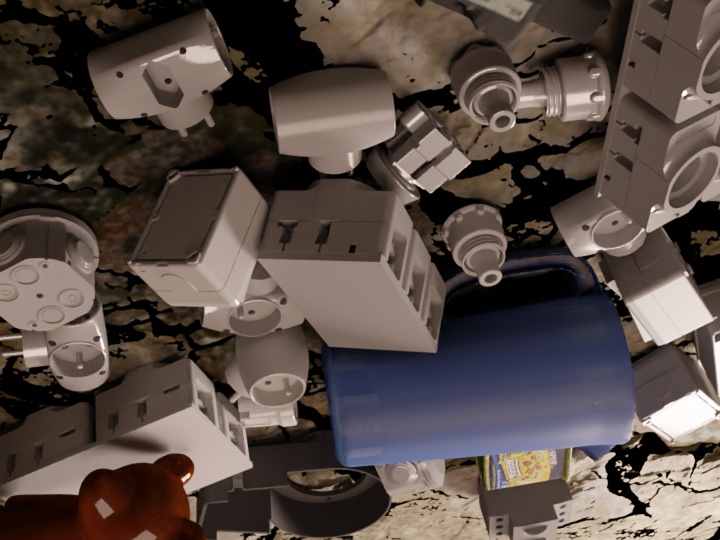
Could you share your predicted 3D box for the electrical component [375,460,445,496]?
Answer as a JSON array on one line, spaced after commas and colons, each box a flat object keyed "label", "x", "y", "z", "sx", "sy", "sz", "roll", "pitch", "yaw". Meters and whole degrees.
[{"label": "electrical component", "x": 0.043, "y": 0.163, "z": 0.978, "sx": 0.051, "sy": 0.080, "sz": 0.080, "roll": -19, "pitch": 138, "yaw": 12}]

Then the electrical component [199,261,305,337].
[{"label": "electrical component", "x": -0.079, "y": 0.008, "z": 0.805, "sx": 0.077, "sy": 0.044, "sz": 0.079, "roll": -1, "pitch": 136, "yaw": -14}]

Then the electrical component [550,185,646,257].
[{"label": "electrical component", "x": 0.198, "y": -0.036, "z": 0.833, "sx": 0.077, "sy": 0.044, "sz": 0.079, "roll": -28, "pitch": 137, "yaw": 14}]

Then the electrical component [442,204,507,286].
[{"label": "electrical component", "x": 0.091, "y": -0.016, "z": 0.812, "sx": 0.048, "sy": 0.062, "sz": 0.048, "roll": -8, "pitch": 137, "yaw": -7}]

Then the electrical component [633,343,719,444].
[{"label": "electrical component", "x": 0.296, "y": 0.116, "z": 1.015, "sx": 0.062, "sy": 0.061, "sz": 0.096, "roll": -34, "pitch": 142, "yaw": 20}]

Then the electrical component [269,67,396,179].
[{"label": "electrical component", "x": -0.018, "y": -0.091, "z": 0.717, "sx": 0.077, "sy": 0.043, "sz": 0.079, "roll": -9, "pitch": 137, "yaw": -5}]

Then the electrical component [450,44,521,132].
[{"label": "electrical component", "x": 0.085, "y": -0.116, "z": 0.704, "sx": 0.043, "sy": 0.062, "sz": 0.043, "roll": -8, "pitch": 137, "yaw": -7}]

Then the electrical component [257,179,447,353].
[{"label": "electrical component", "x": 0.000, "y": 0.000, "z": 0.774, "sx": 0.089, "sy": 0.061, "sz": 0.150, "roll": 2, "pitch": 154, "yaw": 21}]

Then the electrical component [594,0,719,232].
[{"label": "electrical component", "x": 0.228, "y": -0.122, "z": 0.710, "sx": 0.105, "sy": 0.060, "sz": 0.186, "roll": -27, "pitch": 142, "yaw": -22}]

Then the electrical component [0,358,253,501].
[{"label": "electrical component", "x": -0.201, "y": 0.151, "z": 0.912, "sx": 0.186, "sy": 0.060, "sz": 0.105, "roll": -23, "pitch": 137, "yaw": 9}]

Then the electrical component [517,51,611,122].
[{"label": "electrical component", "x": 0.136, "y": -0.121, "z": 0.727, "sx": 0.062, "sy": 0.048, "sz": 0.048, "roll": -6, "pitch": 138, "yaw": 2}]

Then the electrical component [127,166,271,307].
[{"label": "electrical component", "x": -0.102, "y": -0.025, "z": 0.732, "sx": 0.062, "sy": 0.096, "sz": 0.061, "roll": 0, "pitch": 146, "yaw": 30}]

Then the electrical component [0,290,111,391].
[{"label": "electrical component", "x": -0.232, "y": 0.054, "z": 0.812, "sx": 0.079, "sy": 0.044, "sz": 0.077, "roll": -5, "pitch": 137, "yaw": -10}]

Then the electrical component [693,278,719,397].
[{"label": "electrical component", "x": 0.357, "y": 0.050, "z": 0.959, "sx": 0.109, "sy": 0.056, "sz": 0.108, "roll": -20, "pitch": 137, "yaw": 6}]

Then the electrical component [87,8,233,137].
[{"label": "electrical component", "x": -0.116, "y": -0.114, "z": 0.666, "sx": 0.077, "sy": 0.043, "sz": 0.079, "roll": -19, "pitch": 138, "yaw": 6}]

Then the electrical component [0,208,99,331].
[{"label": "electrical component", "x": -0.224, "y": 0.000, "z": 0.752, "sx": 0.080, "sy": 0.051, "sz": 0.080, "roll": -8, "pitch": 137, "yaw": -7}]

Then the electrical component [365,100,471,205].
[{"label": "electrical component", "x": 0.038, "y": -0.078, "z": 0.745, "sx": 0.055, "sy": 0.048, "sz": 0.066, "roll": -40, "pitch": 132, "yaw": 15}]

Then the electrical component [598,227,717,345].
[{"label": "electrical component", "x": 0.246, "y": 0.016, "z": 0.889, "sx": 0.061, "sy": 0.061, "sz": 0.096, "roll": -30, "pitch": 135, "yaw": 18}]

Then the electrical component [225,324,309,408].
[{"label": "electrical component", "x": -0.081, "y": 0.075, "z": 0.852, "sx": 0.043, "sy": 0.077, "sz": 0.079, "roll": 24, "pitch": 126, "yaw": -34}]

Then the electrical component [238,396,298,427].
[{"label": "electrical component", "x": -0.079, "y": 0.116, "z": 0.925, "sx": 0.046, "sy": 0.040, "sz": 0.040, "roll": -7, "pitch": 138, "yaw": 1}]
